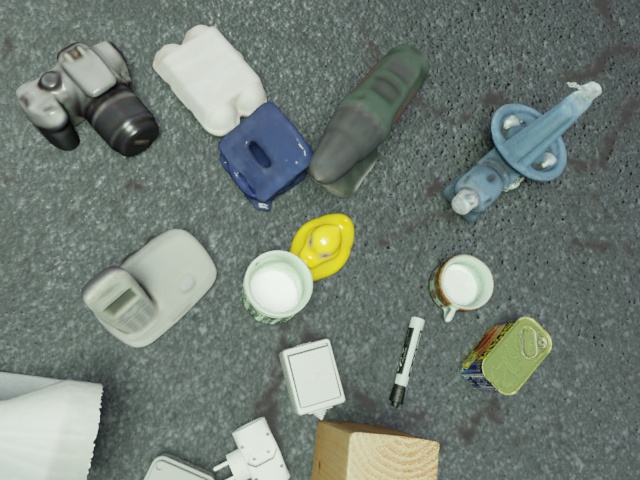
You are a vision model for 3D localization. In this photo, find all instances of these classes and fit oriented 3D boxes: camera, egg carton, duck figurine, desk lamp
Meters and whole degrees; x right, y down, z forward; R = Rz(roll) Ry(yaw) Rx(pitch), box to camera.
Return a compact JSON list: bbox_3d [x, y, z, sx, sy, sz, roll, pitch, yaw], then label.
[{"bbox_3d":[-0.285,-0.169,0.729,0.143,0.100,0.137,-41,86,-16],"label":"camera"},{"bbox_3d":[-0.147,-0.217,0.782,0.107,0.069,0.150,-40,86,-16],"label":"egg carton"},{"bbox_3d":[0.007,0.003,0.747,0.077,0.086,0.105,44,74,3],"label":"duck figurine"},{"bbox_3d":[-0.312,0.194,0.579,0.203,0.213,0.118,9,75,-7],"label":"desk lamp"}]

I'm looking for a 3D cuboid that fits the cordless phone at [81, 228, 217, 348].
[{"bbox_3d":[-0.193,0.045,0.650,0.094,0.185,0.148,42,74,2],"label":"cordless phone"}]

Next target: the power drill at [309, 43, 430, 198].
[{"bbox_3d":[0.048,-0.131,0.723,0.075,0.208,0.230,35,73,0],"label":"power drill"}]

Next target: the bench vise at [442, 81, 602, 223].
[{"bbox_3d":[0.269,-0.107,0.750,0.121,0.219,0.207,30,74,-1],"label":"bench vise"}]

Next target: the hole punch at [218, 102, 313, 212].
[{"bbox_3d":[-0.073,-0.109,0.757,0.101,0.091,0.108,-37,85,-16],"label":"hole punch"}]
